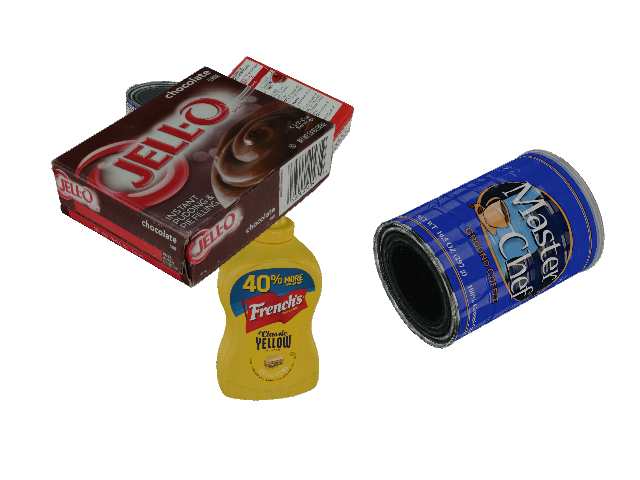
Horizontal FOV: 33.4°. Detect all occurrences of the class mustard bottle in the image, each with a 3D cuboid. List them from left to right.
[{"bbox_3d":[-0.047,0.053,0.988,0.096,0.192,0.058,-3,23,-12],"label":"mustard bottle"}]

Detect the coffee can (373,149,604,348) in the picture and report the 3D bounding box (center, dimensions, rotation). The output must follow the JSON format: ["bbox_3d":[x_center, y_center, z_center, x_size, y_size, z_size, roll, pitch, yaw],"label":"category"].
[{"bbox_3d":[0.126,0.005,0.803,0.140,0.103,0.103,-26,10,-21],"label":"coffee can"}]

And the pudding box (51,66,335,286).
[{"bbox_3d":[-0.061,-0.036,0.530,0.090,0.039,0.113,28,46,26],"label":"pudding box"}]

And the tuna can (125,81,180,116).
[{"bbox_3d":[-0.149,-0.128,1.054,0.086,0.034,0.086,5,26,-3],"label":"tuna can"}]

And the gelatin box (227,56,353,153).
[{"bbox_3d":[-0.033,-0.077,0.717,0.089,0.073,0.030,27,-35,12],"label":"gelatin box"}]
